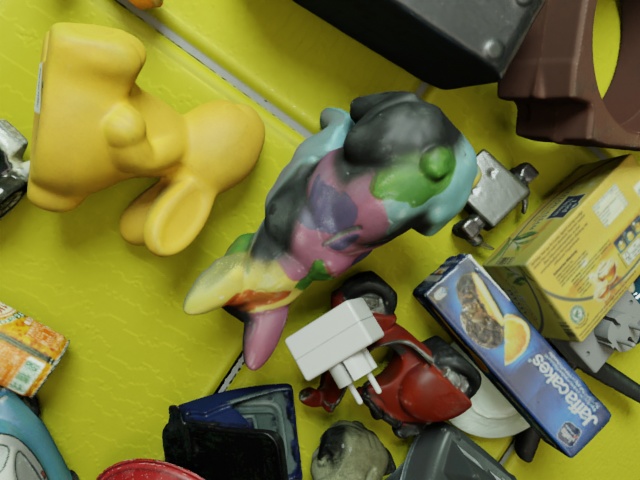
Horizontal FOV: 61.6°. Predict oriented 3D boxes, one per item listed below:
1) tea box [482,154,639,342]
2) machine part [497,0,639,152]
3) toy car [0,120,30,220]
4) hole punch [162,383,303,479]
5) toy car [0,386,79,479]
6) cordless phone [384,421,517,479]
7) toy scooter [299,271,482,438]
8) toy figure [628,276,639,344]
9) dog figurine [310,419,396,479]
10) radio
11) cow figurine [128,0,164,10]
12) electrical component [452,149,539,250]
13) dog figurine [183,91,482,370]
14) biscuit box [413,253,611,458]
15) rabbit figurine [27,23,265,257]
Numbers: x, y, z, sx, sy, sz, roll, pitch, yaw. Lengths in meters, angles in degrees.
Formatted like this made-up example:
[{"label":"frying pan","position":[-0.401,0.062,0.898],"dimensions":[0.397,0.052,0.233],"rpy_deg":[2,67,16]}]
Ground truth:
[{"label":"tea box","position":[0.255,0.006,0.525],"dimensions":[0.169,0.068,0.098],"rpy_deg":[-39,99,-16]},{"label":"machine part","position":[0.257,-0.183,0.477],"dimensions":[0.201,0.087,0.200],"rpy_deg":[-3,104,-32]},{"label":"toy car","position":[-0.299,-0.012,0.396],"dimensions":[0.202,0.056,0.073],"rpy_deg":[-45,102,-4]},{"label":"hole punch","position":[-0.074,0.197,0.493],"dimensions":[0.116,0.092,0.142],"rpy_deg":[-2,107,12]},{"label":"toy car","position":[-0.253,0.202,0.420],"dimensions":[0.109,0.103,0.161],"rpy_deg":[-16,105,-25]},{"label":"cordless phone","position":[0.115,0.296,0.571],"dimensions":[0.146,0.089,0.184],"rpy_deg":[42,99,-20]},{"label":"toy scooter","position":[0.059,0.129,0.513],"dimensions":[0.183,0.075,0.135],"rpy_deg":[42,88,-15]},{"label":"toy figure","position":[0.365,0.039,0.591],"dimensions":[0.064,0.058,0.154],"rpy_deg":[27,92,-57]},{"label":"dog figurine","position":[0.052,0.284,0.496],"dimensions":[0.172,0.121,0.190],"rpy_deg":[27,77,-7]},{"label":"radio","position":[0.046,-0.202,0.413],"dimensions":[0.229,0.131,0.073],"rpy_deg":[24,96,-18]},{"label":"cow figurine","position":[-0.177,-0.241,0.380],"dimensions":[0.167,0.068,0.098],"rpy_deg":[27,87,-20]},{"label":"electrical component","position":[0.163,-0.040,0.526],"dimensions":[0.078,0.045,0.102],"rpy_deg":[39,86,9]},{"label":"dog figurine","position":[-0.001,-0.001,0.422],"dimensions":[0.108,0.192,0.219],"rpy_deg":[46,71,-25]},{"label":"biscuit box","position":[0.180,0.107,0.514],"dimensions":[0.059,0.063,0.202],"rpy_deg":[-42,87,-5]},{"label":"rabbit figurine","position":[-0.120,-0.070,0.406],"dimensions":[0.173,0.122,0.162],"rpy_deg":[1,95,-35]}]
